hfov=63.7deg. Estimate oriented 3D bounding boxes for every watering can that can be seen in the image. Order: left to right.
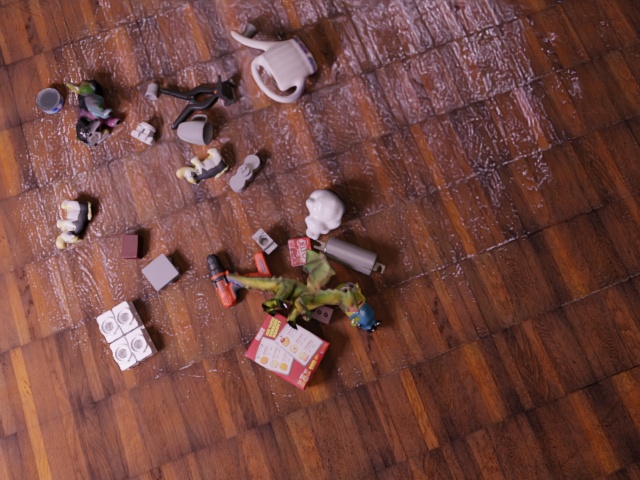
[{"bbox_3d":[-0.150,-0.648,1.823,0.225,0.103,0.350,-32,81,-7],"label":"watering can"}]

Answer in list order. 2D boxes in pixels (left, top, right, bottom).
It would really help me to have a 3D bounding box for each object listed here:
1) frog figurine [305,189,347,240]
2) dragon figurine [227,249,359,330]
[{"bbox_3d":[0.005,-0.085,1.689,0.136,0.122,0.161,44,70,-10],"label":"frog figurine"},{"bbox_3d":[-0.067,0.130,1.608,0.413,0.119,0.247,30,59,19],"label":"dragon figurine"}]
